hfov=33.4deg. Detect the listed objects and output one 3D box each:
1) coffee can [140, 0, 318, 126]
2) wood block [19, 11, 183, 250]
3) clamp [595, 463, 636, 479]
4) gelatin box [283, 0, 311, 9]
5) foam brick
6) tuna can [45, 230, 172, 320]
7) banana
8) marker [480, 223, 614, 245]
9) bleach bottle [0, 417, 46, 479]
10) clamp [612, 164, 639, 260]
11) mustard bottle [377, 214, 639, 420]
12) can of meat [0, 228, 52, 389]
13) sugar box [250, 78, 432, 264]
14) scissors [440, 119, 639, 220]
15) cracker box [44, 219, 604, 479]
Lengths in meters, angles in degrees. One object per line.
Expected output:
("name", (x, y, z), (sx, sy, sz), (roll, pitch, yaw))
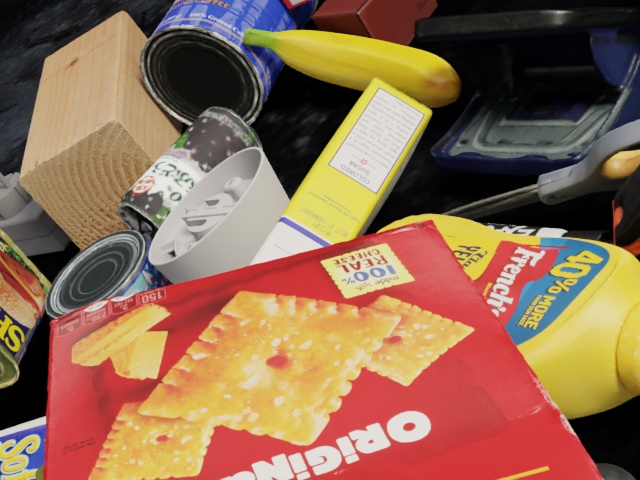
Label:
("coffee can", (-0.070, -0.170, 0.860), (0.103, 0.102, 0.140), (-10, 40, 34))
("wood block", (-0.171, -0.092, 0.864), (0.091, 0.090, 0.206), (-29, 33, 11))
("clamp", (0.053, 0.107, 0.451), (0.120, 0.039, 0.172), (-35, 32, -3))
("gelatin box", (-0.007, -0.220, 0.795), (0.089, 0.073, 0.030), (-11, 38, 43))
("foam brick", (0.042, -0.173, 0.808), (0.051, 0.053, 0.078), (5, 49, 46))
("tuna can", (-0.144, 0.034, 0.730), (0.086, 0.033, 0.086), (-24, 34, 17))
("banana", (0.033, -0.118, 0.742), (0.069, 0.037, 0.198), (-16, 26, -42))
("marker", (0.102, 0.001, 0.561), (0.121, 0.020, 0.020), (5, 50, 46))
("bleach bottle", (-0.144, 0.133, 0.578), (0.251, 0.068, 0.102), (-25, 34, 12))
("clamp", (0.215, -0.032, 0.431), (0.210, 0.164, 0.036), (-32, 43, 50))
("mustard bottle", (0.093, 0.036, 0.488), (0.096, 0.058, 0.192), (-40, 31, -29))
("can of meat", (-0.242, 0.042, 0.747), (0.058, 0.102, 0.084), (-19, 33, 25))
("sugar box", (-0.004, 0.000, 0.595), (0.176, 0.048, 0.093), (-55, -4, -32))
("scissors", (0.143, -0.027, 0.549), (0.202, 0.096, 0.016), (150, 123, -63))
("cracker box", (-0.005, 0.084, 0.352), (0.164, 0.072, 0.214), (-14, 29, -5))
